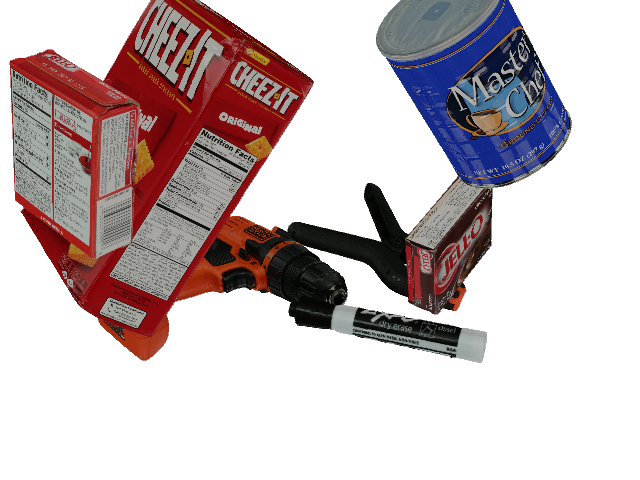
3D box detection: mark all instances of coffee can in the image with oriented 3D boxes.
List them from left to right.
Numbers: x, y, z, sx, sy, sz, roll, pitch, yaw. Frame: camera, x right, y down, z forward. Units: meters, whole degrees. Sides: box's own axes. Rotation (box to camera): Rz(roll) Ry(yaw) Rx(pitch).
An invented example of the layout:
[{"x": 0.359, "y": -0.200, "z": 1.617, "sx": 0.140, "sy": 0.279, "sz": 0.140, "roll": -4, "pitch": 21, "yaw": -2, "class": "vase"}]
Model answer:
[{"x": 0.121, "y": -0.126, "z": 0.832, "sx": 0.103, "sy": 0.102, "sz": 0.140, "roll": 0, "pitch": -42, "yaw": 43, "class": "coffee can"}]

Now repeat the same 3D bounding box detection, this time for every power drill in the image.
[{"x": -0.092, "y": 0.043, "z": 0.943, "sx": 0.187, "sy": 0.057, "sz": 0.185, "roll": -19, "pitch": 27, "yaw": -31, "class": "power drill"}]

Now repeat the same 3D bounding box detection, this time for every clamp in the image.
[{"x": 0.074, "y": 0.015, "z": 1.246, "sx": 0.164, "sy": 0.036, "sz": 0.210, "roll": -23, "pitch": 52, "yaw": -40, "class": "clamp"}]

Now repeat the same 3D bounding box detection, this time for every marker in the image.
[{"x": 0.039, "y": 0.053, "z": 0.645, "sx": 0.121, "sy": 0.020, "sz": 0.020, "roll": 10, "pitch": 2, "yaw": 13, "class": "marker"}]

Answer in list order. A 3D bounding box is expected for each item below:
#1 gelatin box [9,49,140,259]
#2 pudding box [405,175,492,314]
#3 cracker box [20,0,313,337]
[{"x": -0.130, "y": -0.046, "z": 0.564, "sx": 0.073, "sy": 0.089, "sz": 0.030, "roll": 32, "pitch": 39, "yaw": 31, "class": "gelatin box"}, {"x": 0.125, "y": 0.002, "z": 1.033, "sx": 0.039, "sy": 0.090, "sz": 0.113, "roll": 22, "pitch": 52, "yaw": 26, "class": "pudding box"}, {"x": -0.120, "y": -0.064, "z": 0.769, "sx": 0.072, "sy": 0.214, "sz": 0.164, "roll": 26, "pitch": 11, "yaw": -37, "class": "cracker box"}]
